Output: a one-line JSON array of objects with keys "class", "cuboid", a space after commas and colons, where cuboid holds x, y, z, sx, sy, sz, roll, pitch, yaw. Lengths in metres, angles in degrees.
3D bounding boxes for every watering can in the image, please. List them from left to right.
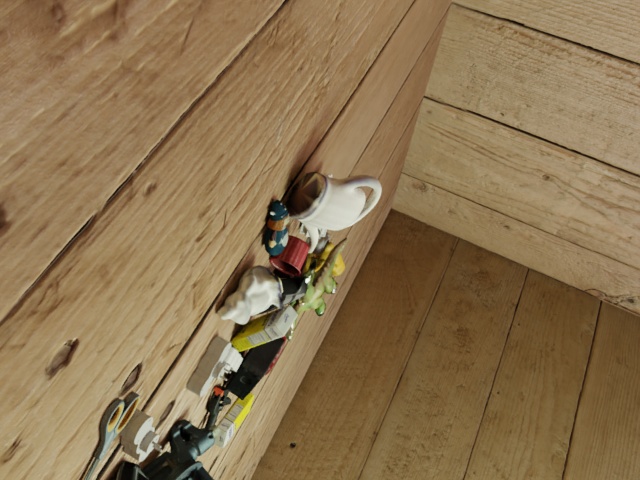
[{"class": "watering can", "cuboid": [0.004, -0.068, 1.351, 0.342, 0.223, 0.106, -40, -131, 36]}]

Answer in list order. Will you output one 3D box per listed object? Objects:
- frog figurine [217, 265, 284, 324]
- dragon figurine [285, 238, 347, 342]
[{"class": "frog figurine", "cuboid": [-0.174, 0.135, 1.220, 0.160, 0.124, 0.134, -20, 157, -22]}, {"class": "dragon figurine", "cuboid": [-0.013, 0.131, 1.637, 0.416, 0.122, 0.239, -63, 170, -17]}]
